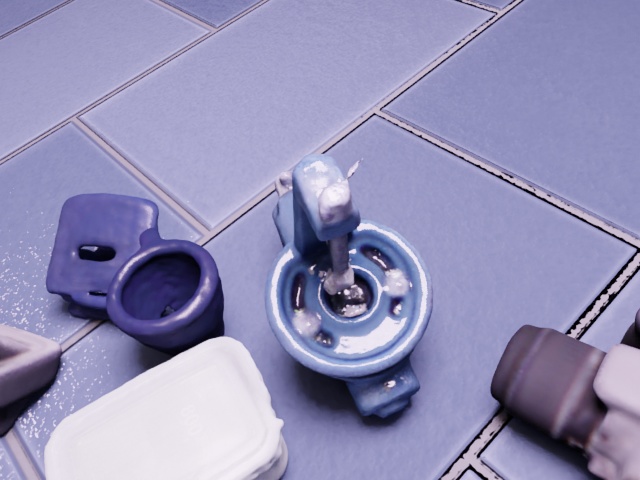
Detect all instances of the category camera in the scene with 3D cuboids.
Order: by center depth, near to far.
[{"bbox_3d":[0.197,0.095,0.385,0.136,0.101,0.143,26,60,29],"label":"camera"}]

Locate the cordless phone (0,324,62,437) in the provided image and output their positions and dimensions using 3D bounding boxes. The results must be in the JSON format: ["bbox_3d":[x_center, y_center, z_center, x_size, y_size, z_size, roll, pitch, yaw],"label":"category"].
[{"bbox_3d":[-0.316,0.072,0.461,0.147,0.185,0.094,8,53,19],"label":"cordless phone"}]

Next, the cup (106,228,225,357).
[{"bbox_3d":[-0.124,0.053,0.493,0.092,0.095,0.117,-24,50,-8],"label":"cup"}]

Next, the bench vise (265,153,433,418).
[{"bbox_3d":[-0.005,0.008,0.422,0.122,0.220,0.206,-37,53,-18],"label":"bench vise"}]

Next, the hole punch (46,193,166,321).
[{"bbox_3d":[-0.197,0.018,0.541,0.108,0.091,0.101,3,52,15],"label":"hole punch"}]
